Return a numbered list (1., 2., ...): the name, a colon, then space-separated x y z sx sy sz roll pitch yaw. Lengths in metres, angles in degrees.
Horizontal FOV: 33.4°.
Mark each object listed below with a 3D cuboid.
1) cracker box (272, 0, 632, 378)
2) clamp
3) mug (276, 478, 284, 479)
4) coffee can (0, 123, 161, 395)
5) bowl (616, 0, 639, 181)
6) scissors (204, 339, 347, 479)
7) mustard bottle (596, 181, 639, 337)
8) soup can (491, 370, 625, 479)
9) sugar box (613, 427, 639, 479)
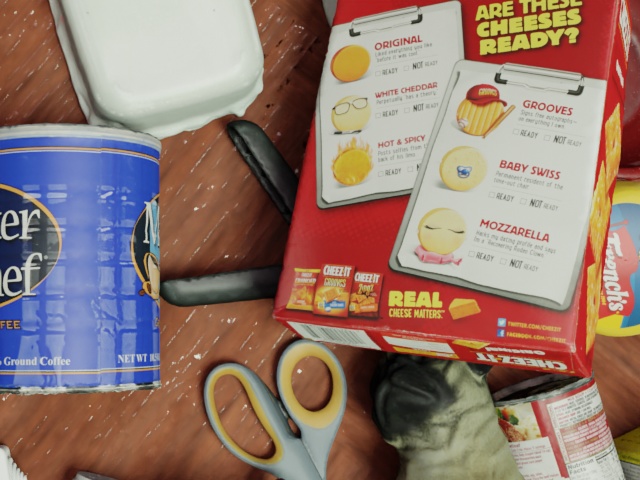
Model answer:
1. cracker box: 0.078 -0.041 0.594 0.164 0.072 0.213 4 72 23
2. clamp: -0.004 0.001 0.655 0.171 0.039 0.120 16 88 -13
3. mug: -0.058 0.182 0.606 0.093 0.081 0.117 42 79 -5
4. coffee can: -0.140 0.013 0.596 0.102 0.103 0.140 0 85 -10
5. bowl: 0.182 -0.115 0.690 0.162 0.055 0.162 1 85 -10
6. scissors: 0.010 0.147 0.656 0.096 0.016 0.202 -40 93 -11
7. mustard bottle: 0.171 0.012 0.657 0.191 0.058 0.096 -1 105 -1
8. soup can: 0.149 0.137 0.655 0.068 0.068 0.102 -17 88 -11
9. sugar box: 0.243 0.203 0.654 0.048 0.093 0.176 -25 91 -11
